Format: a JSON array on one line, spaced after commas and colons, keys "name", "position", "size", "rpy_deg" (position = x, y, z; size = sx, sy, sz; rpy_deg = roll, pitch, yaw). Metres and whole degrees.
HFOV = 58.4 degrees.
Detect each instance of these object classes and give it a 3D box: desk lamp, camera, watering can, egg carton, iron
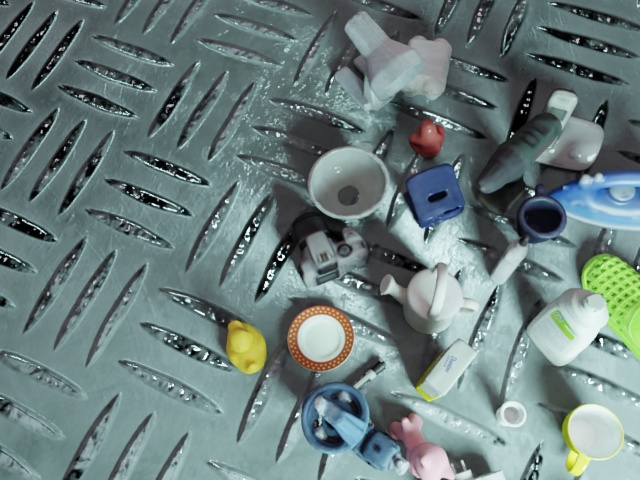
[{"name": "desk lamp", "position": [0.118, -0.367, 1.215], "size": [0.118, 0.214, 0.203], "rpy_deg": [-37, 71, -10]}, {"name": "camera", "position": [0.010, 0.004, 1.141], "size": [0.143, 0.101, 0.136], "rpy_deg": [-23, 69, -4]}, {"name": "watering can", "position": [0.199, 0.103, 1.039], "size": [0.173, 0.194, 0.101], "rpy_deg": [-9, 69, 1]}, {"name": "egg carton", "position": [0.237, -0.391, 1.292], "size": [0.107, 0.069, 0.150], "rpy_deg": [9, 70, 8]}, {"name": "iron", "position": [0.580, -0.098, 1.117], "size": [0.258, 0.141, 0.118], "rpy_deg": [3, 69, 5]}]

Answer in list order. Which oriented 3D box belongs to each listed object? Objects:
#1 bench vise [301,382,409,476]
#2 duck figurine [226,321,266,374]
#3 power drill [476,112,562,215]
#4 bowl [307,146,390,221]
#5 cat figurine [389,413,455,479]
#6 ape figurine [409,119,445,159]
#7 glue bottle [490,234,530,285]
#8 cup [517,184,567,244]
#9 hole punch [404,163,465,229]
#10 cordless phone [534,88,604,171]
[{"name": "bench vise", "position": [0.059, 0.307, 0.958], "size": [0.207, 0.220, 0.121], "rpy_deg": [15, 71, 10]}, {"name": "duck figurine", "position": [-0.145, 0.200, 1.086], "size": [0.077, 0.086, 0.104], "rpy_deg": [-24, 69, -5]}, {"name": "power drill", "position": [0.369, -0.135, 1.110], "size": [0.075, 0.208, 0.230], "rpy_deg": [40, 77, 17]}, {"name": "bowl", "position": [0.060, -0.107, 1.194], "size": [0.167, 0.075, 0.167], "rpy_deg": [-1, 69, 4]}, {"name": "cat figurine", "position": [0.173, 0.361, 0.984], "size": [0.067, 0.118, 0.127], "rpy_deg": [-28, 70, -6]}, {"name": "ape figurine", "position": [0.229, -0.222, 1.216], "size": [0.077, 0.092, 0.076], "rpy_deg": [-4, 69, 3]}, {"name": "glue bottle", "position": [0.363, 0.026, 1.068], "size": [0.037, 0.173, 0.078], "rpy_deg": [34, 75, 16]}, {"name": "cup", "position": [0.427, -0.043, 1.132], "size": [0.091, 0.095, 0.118], "rpy_deg": [2, 69, 5]}, {"name": "hole punch", "position": [0.236, -0.090, 1.166], "size": [0.108, 0.091, 0.101], "rpy_deg": [-22, 69, -4]}, {"name": "cordless phone", "position": [0.500, -0.225, 1.148], "size": [0.147, 0.185, 0.094], "rpy_deg": [14, 71, 9]}]
